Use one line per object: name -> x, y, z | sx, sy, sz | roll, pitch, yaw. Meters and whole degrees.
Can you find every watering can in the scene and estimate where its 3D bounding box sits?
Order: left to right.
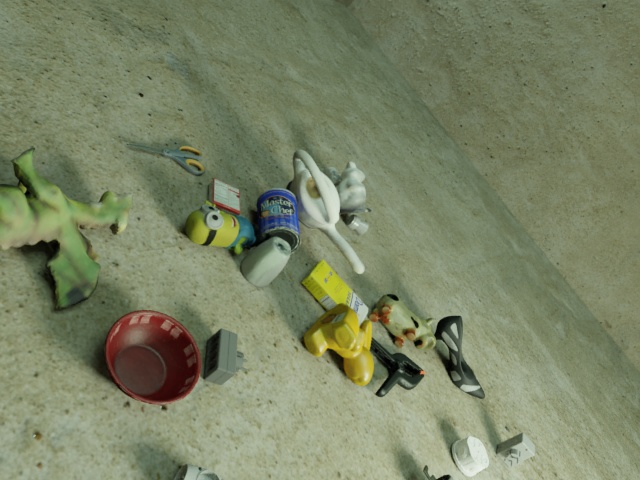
watering can -> 0.004, -0.068, 1.347 | 0.104, 0.347, 0.223 | -25, 1, -15

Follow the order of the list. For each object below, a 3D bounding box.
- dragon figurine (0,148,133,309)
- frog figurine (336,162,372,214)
dragon figurine -> -0.443, -0.001, 0.807 | 0.120, 0.241, 0.418 | -34, 13, 30
frog figurine -> 0.087, -0.160, 1.573 | 0.123, 0.159, 0.137 | -6, 3, -19
